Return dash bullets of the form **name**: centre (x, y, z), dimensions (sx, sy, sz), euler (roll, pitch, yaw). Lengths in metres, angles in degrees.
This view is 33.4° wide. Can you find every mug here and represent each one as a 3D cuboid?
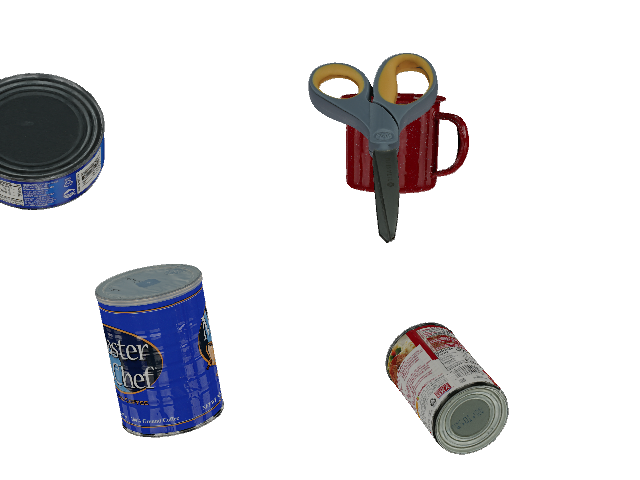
- **mug**: centre (0.075, -0.086, 0.945), dimensions (0.117, 0.081, 0.093), euler (5, 13, 23)

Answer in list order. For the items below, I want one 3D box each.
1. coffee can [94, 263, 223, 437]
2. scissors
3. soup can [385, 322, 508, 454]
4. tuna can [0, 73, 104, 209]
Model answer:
- **coffee can**: centre (-0.155, 0.105, 1.036), dimensions (0.103, 0.140, 0.103), euler (-7, 16, 2)
- **scissors**: centre (0.023, -0.067, 0.674), dimensions (0.096, 0.016, 0.201), euler (8, 39, 15)
- **soup can**: centre (0.104, 0.121, 0.887), dimensions (0.068, 0.068, 0.102), euler (0, 24, -20)
- **tuna can**: centre (-0.177, -0.061, 0.664), dimensions (0.086, 0.086, 0.034), euler (0, -35, -10)
